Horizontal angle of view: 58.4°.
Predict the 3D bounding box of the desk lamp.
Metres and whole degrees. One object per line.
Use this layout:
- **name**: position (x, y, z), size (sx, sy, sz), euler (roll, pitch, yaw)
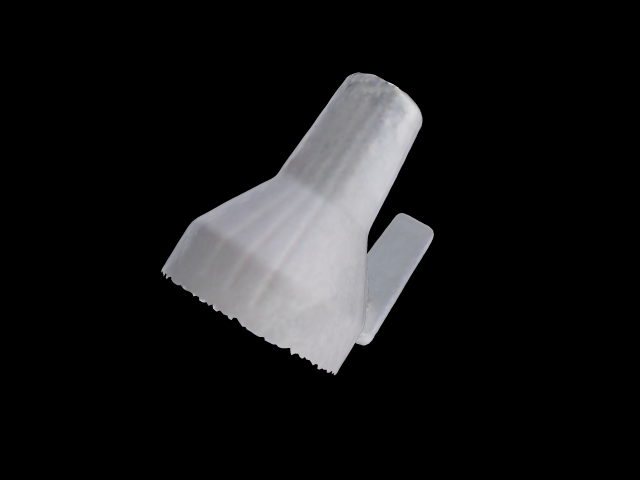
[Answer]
- **desk lamp**: position (0.004, 0.001, 0.400), size (0.117, 0.213, 0.203), euler (29, 66, 14)
